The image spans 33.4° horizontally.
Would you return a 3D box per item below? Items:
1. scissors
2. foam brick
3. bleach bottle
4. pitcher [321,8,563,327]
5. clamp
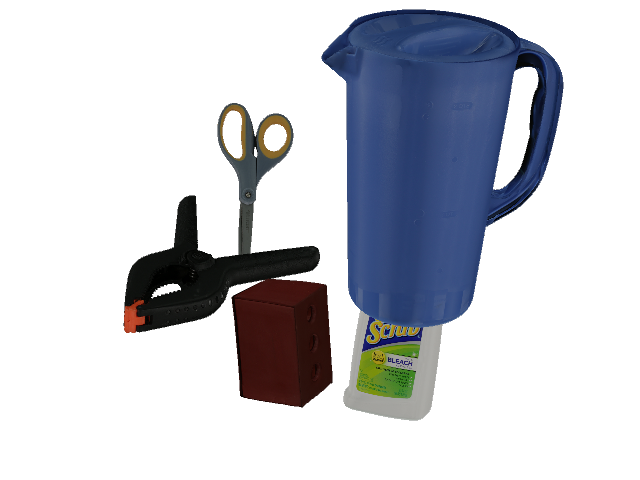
[{"bbox_3d":[-0.065,-0.061,1.208,0.096,0.202,0.016,-11,-8,-13],"label":"scissors"},{"bbox_3d":[-0.026,0.072,0.767,0.051,0.078,0.052,4,17,28],"label":"foam brick"},{"bbox_3d":[0.086,0.068,1.184,0.103,0.251,0.068,9,14,19],"label":"bleach bottle"},{"bbox_3d":[0.092,-0.056,0.862,0.149,0.243,0.144,22,35,33],"label":"pitcher"},{"bbox_3d":[-0.123,0.023,1.019,0.165,0.036,0.209,26,37,28],"label":"clamp"}]
